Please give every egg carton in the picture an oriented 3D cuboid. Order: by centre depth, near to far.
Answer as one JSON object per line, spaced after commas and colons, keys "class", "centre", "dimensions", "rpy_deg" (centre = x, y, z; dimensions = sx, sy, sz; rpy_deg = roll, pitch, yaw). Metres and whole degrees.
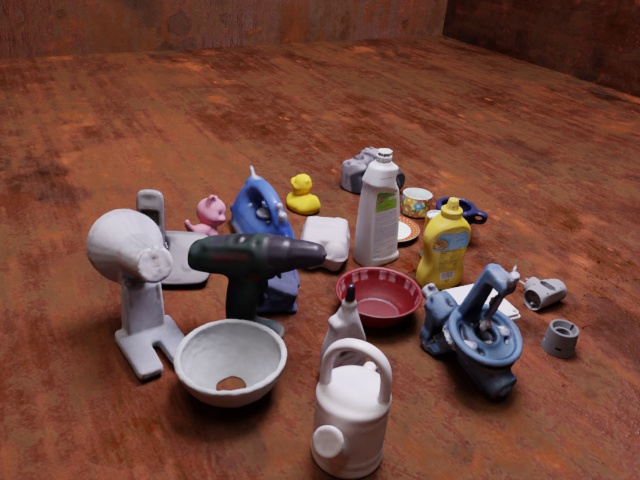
{"class": "egg carton", "centre": [0.011, 0.004, 1.222], "dimensions": [0.107, 0.069, 0.150], "rpy_deg": [4, 31, 1]}

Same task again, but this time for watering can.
{"class": "watering can", "centre": [0.043, 0.216, 0.745], "dimensions": [0.101, 0.194, 0.173], "rpy_deg": [4, 31, 0]}

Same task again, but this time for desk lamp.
{"class": "desk lamp", "centre": [-0.285, 0.075, 0.925], "dimensions": [0.118, 0.214, 0.202], "rpy_deg": [-18, 37, -32]}

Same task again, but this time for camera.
{"class": "camera", "centre": [0.148, -0.180, 1.520], "dimensions": [0.143, 0.101, 0.136], "rpy_deg": [-22, 39, -37]}

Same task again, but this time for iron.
{"class": "iron", "centre": [-0.108, -0.052, 1.232], "dimensions": [0.119, 0.141, 0.257], "rpy_deg": [-12, 34, -25]}

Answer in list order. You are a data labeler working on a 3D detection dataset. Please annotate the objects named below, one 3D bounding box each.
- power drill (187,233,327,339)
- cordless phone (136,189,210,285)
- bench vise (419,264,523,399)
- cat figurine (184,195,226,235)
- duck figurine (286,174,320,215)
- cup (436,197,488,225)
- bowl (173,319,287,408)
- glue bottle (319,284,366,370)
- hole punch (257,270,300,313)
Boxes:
{"class": "power drill", "centre": [-0.104, 0.078, 0.947], "dimensions": [0.229, 0.208, 0.076], "rpy_deg": [10, 31, 10]}
{"class": "cordless phone", "centre": [-0.280, -0.006, 1.090], "dimensions": [0.147, 0.185, 0.094], "rpy_deg": [0, 31, -6]}
{"class": "bench vise", "centre": [0.233, 0.118, 0.909], "dimensions": [0.206, 0.220, 0.122], "rpy_deg": [26, 37, 33]}
{"class": "cat figurine", "centre": [-0.246, -0.042, 1.221], "dimensions": [0.067, 0.118, 0.128], "rpy_deg": [19, 34, 24]}
{"class": "duck figurine", "centre": [-0.040, -0.117, 1.406], "dimensions": [0.078, 0.086, 0.104], "rpy_deg": [-17, 36, -31]}
{"class": "cup", "centre": [0.316, -0.037, 1.304], "dimensions": [0.117, 0.095, 0.092], "rpy_deg": [15, 32, 18]}
{"class": "bowl", "centre": [-0.134, 0.199, 0.870], "dimensions": [0.167, 0.075, 0.167], "rpy_deg": [3, 31, -2]}
{"class": "glue bottle", "centre": [0.040, 0.141, 0.893], "dimensions": [0.078, 0.173, 0.037], "rpy_deg": [-16, 36, -30]}
{"class": "hole punch", "centre": [-0.087, 0.074, 1.070], "dimensions": [0.101, 0.091, 0.108], "rpy_deg": [-1, 31, -9]}
